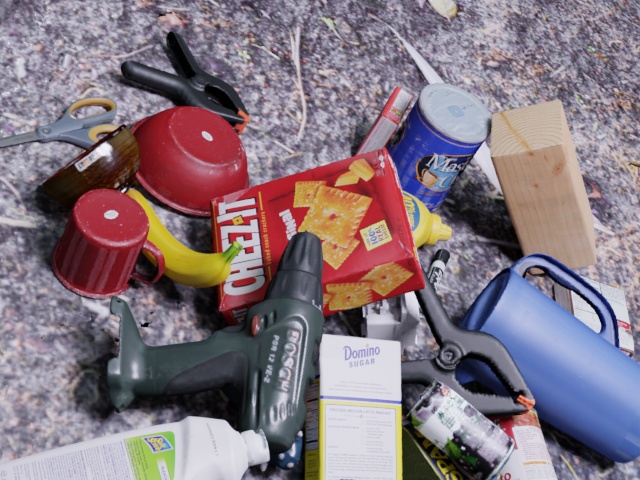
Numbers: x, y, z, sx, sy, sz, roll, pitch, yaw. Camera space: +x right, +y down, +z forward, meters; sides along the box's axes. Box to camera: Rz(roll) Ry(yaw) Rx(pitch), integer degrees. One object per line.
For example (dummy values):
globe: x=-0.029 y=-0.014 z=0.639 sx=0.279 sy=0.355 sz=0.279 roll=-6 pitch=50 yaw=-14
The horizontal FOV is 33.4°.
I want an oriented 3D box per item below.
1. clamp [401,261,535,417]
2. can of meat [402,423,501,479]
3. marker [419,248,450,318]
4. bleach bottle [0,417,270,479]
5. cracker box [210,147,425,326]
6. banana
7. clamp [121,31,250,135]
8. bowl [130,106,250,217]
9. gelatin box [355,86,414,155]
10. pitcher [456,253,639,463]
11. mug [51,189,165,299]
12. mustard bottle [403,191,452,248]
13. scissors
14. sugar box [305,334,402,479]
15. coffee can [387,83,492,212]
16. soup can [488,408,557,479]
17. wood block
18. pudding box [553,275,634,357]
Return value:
clamp: x=0.135 y=0.116 z=1.136 sx=0.210 sy=0.036 sz=0.164 roll=23 pitch=75 yaw=10
can of meat: x=0.126 y=0.231 z=1.113 sx=0.083 sy=0.058 sz=0.102 roll=-14 pitch=58 yaw=-40
marker: x=0.139 y=0.051 z=1.314 sx=0.020 sy=0.020 sz=0.121 roll=29 pitch=42 yaw=-1
bleach bottle: x=-0.164 y=0.214 z=0.911 sx=0.250 sy=0.068 sz=0.102 roll=-12 pitch=55 yaw=-15
cracker box: x=-0.008 y=0.001 z=1.161 sx=0.214 sy=0.072 sz=0.164 roll=-16 pitch=49 yaw=8
banana: x=-0.155 y=0.006 z=1.150 sx=0.198 sy=0.069 sz=0.037 roll=25 pitch=3 yaw=38
clamp: x=-0.160 y=-0.203 z=1.376 sx=0.171 sy=0.039 sz=0.120 roll=34 pitch=48 yaw=-5
bowl: x=-0.147 y=-0.106 z=1.269 sx=0.162 sy=0.055 sz=0.162 roll=19 pitch=45 yaw=-21
gelatin box: x=0.086 y=-0.150 z=1.421 sx=0.030 sy=0.089 sz=0.073 roll=31 pitch=43 yaw=-2
pitcher: x=0.280 y=0.139 z=1.223 sx=0.243 sy=0.149 sz=0.144 roll=33 pitch=32 yaw=-2
mug: x=-0.216 y=0.007 z=1.116 sx=0.117 sy=0.082 sz=0.093 roll=29 pitch=43 yaw=-2
mustard bottle: x=0.075 y=-0.027 z=1.324 sx=0.191 sy=0.058 sz=0.096 roll=13 pitch=44 yaw=-19
scissors: x=-0.299 y=-0.113 z=1.232 sx=0.096 sy=0.016 sz=0.201 roll=41 pitch=44 yaw=11
sugar box: x=0.033 y=0.186 z=1.064 sx=0.093 sy=0.048 sz=0.176 roll=8 pitch=70 yaw=-23
coffee can: x=0.146 y=-0.118 z=1.386 sx=0.102 sy=0.140 sz=0.103 roll=15 pitch=45 yaw=-16
soup can: x=0.214 y=0.238 z=1.144 sx=0.068 sy=0.069 sz=0.102 roll=8 pitch=48 yaw=-22
wood block: x=0.287 y=-0.063 z=1.360 sx=0.090 sy=0.206 sz=0.090 roll=-10 pitch=41 yaw=21
pudding box: x=0.350 y=0.101 z=1.369 sx=0.090 sy=0.039 sz=0.113 roll=18 pitch=42 yaw=-12
